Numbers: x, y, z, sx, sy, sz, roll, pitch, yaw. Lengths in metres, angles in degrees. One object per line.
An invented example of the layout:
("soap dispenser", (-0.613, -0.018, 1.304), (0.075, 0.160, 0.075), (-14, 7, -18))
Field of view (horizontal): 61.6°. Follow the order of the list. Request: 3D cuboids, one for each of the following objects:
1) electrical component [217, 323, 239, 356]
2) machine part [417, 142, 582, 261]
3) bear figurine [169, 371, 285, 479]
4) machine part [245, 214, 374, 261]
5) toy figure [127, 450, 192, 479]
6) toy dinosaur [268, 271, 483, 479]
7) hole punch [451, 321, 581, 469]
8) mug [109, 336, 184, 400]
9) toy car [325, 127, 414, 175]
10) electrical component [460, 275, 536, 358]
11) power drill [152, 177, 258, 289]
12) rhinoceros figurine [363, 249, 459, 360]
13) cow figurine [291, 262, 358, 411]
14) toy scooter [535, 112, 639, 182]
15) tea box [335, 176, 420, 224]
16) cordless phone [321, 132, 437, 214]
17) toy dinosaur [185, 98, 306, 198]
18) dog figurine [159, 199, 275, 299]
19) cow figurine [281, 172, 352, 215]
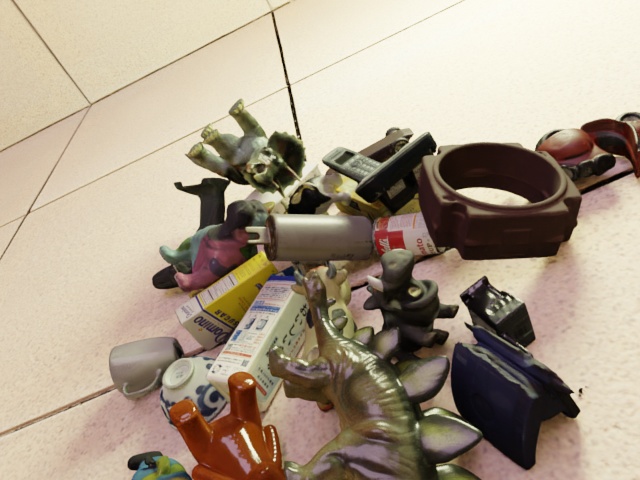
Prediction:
("electrical component", (-0.124, 0.164, 0.878), (0.063, 0.021, 0.094), (16, 55, 45))
("machine part", (0.253, -0.064, 0.783), (0.201, 0.087, 0.201), (-3, 36, -1))
("bear figurine", (-0.085, 0.265, 0.634), (0.120, 0.131, 0.196), (-22, 24, -24))
("machine part", (-0.002, -0.003, 0.875), (0.243, 0.079, 0.079), (1, 28, -22))
("toy figure", (-0.184, 0.328, 0.666), (0.089, 0.082, 0.180), (-42, 34, -13))
("toy dinosaur", (0.066, 0.219, 0.550), (0.199, 0.105, 0.472), (-21, 55, 4))
("hole punch", (0.197, 0.165, 0.576), (0.092, 0.115, 0.142), (-44, 36, -6))
("mug", (-0.283, 0.208, 0.889), (0.107, 0.080, 0.110), (-19, 30, -1))
("toy car", (0.103, -0.166, 1.105), (0.202, 0.053, 0.089), (-27, 24, 9))
("electrical component", (0.230, 0.104, 0.656), (0.048, 0.074, 0.119), (-36, 31, -7))
("power drill", (-0.241, -0.014, 1.059), (0.232, 0.086, 0.207), (-8, 78, 18))
("rhinoceros figurine", (0.109, 0.086, 0.673), (0.112, 0.190, 0.073), (30, 61, 30))
("cow figurine", (0.010, 0.119, 0.749), (0.086, 0.127, 0.195), (-14, 40, 16))
("toy scooter", (0.428, -0.130, 0.813), (0.184, 0.075, 0.135), (-17, 37, 10))
("tea box", (0.101, -0.083, 0.987), (0.098, 0.068, 0.170), (-40, 38, -13))
("cordless phone", (0.098, -0.137, 0.919), (0.146, 0.088, 0.184), (-39, 41, -13))
("toy dinosaur", (-0.157, -0.165, 1.108), (0.131, 0.192, 0.405), (-53, 20, -14))
("dog figurine", (-0.151, 0.022, 0.944), (0.219, 0.191, 0.109), (-30, 50, -8))
("cow figurine", (-0.026, -0.061, 0.992), (0.098, 0.068, 0.167), (-9, -18, -37))
